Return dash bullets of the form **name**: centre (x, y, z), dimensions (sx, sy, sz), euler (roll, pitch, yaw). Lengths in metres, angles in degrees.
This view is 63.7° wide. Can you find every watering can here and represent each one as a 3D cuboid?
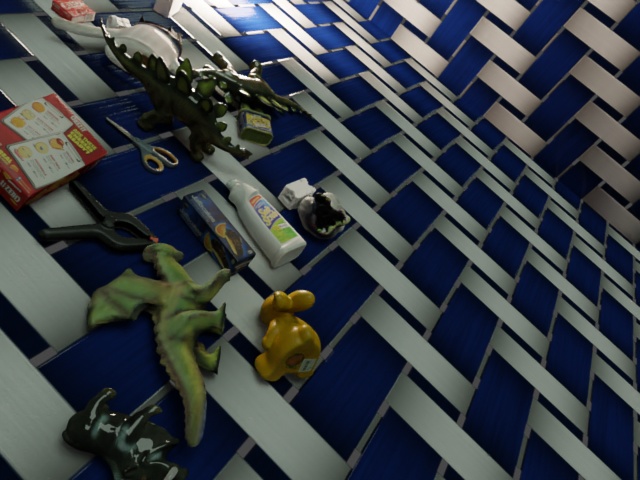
- **watering can**: centre (-0.524, -0.539, 1.418), dimensions (0.346, 0.102, 0.230), euler (29, 37, -13)

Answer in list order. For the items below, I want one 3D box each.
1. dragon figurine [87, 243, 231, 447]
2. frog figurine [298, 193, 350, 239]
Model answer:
- **dragon figurine**: centre (-0.287, 0.147, 0.916), dimensions (0.242, 0.119, 0.420), euler (12, 39, -9)
- **frog figurine**: centre (0.004, -0.069, 1.379), dimensions (0.137, 0.122, 0.160), euler (19, 4, -11)
